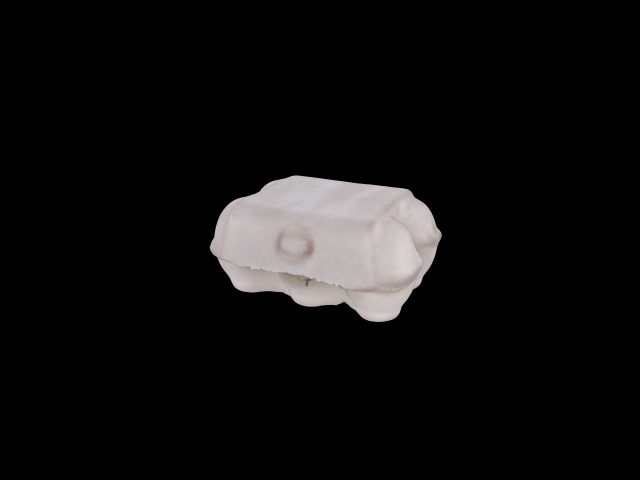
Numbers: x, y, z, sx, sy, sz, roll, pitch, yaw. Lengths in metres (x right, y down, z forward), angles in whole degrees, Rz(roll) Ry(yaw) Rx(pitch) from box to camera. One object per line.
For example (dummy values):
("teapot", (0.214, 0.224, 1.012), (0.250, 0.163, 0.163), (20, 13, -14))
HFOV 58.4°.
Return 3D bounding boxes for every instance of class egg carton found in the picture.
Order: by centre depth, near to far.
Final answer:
("egg carton", (0.004, 0.001, 0.400), (0.150, 0.069, 0.107), (9, 24, 23))
